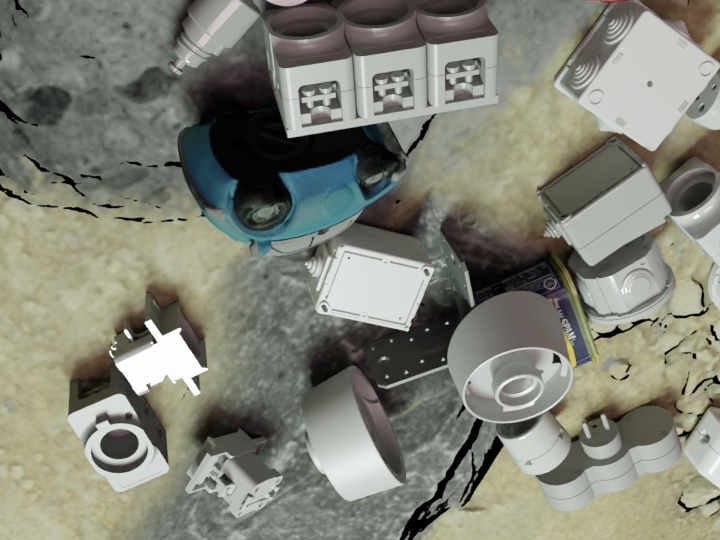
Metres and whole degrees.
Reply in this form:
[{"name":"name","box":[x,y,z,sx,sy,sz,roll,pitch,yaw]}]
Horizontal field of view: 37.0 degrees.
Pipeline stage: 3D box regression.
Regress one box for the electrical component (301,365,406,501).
[{"name":"electrical component","box":[-0.011,0.141,0.906,0.060,0.108,0.108,-25,121,8]}]

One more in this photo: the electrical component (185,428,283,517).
[{"name":"electrical component","box":[-0.105,0.174,0.917,0.042,0.064,0.081,-57,157,20]}]

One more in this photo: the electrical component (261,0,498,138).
[{"name":"electrical component","box":[0.013,-0.153,0.752,0.150,0.089,0.061,-10,129,-7]}]

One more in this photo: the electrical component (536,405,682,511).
[{"name":"electrical component","box":[0.227,0.164,1.002,0.138,0.052,0.073,-25,121,1]}]

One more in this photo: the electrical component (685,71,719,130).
[{"name":"electrical component","box":[0.295,-0.131,0.860,0.055,0.045,0.045,17,113,-21]}]

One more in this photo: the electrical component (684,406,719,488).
[{"name":"electrical component","box":[0.367,0.179,1.042,0.095,0.053,0.059,18,113,-21]}]

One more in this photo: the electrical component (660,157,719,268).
[{"name":"electrical component","box":[0.284,-0.048,0.876,0.050,0.089,0.056,-43,119,12]}]

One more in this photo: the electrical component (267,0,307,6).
[{"name":"electrical component","box":[-0.059,-0.239,0.701,0.052,0.073,0.138,-17,121,-3]}]

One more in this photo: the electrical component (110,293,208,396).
[{"name":"electrical component","box":[-0.162,0.065,0.864,0.064,0.042,0.081,-25,121,5]}]

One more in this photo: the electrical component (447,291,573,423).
[{"name":"electrical component","box":[0.121,0.073,0.864,0.099,0.064,0.099,-6,133,-6]}]

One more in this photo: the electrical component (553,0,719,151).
[{"name":"electrical component","box":[0.214,-0.151,0.828,0.100,0.048,0.099,27,109,-25]}]

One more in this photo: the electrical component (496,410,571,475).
[{"name":"electrical component","box":[0.156,0.150,0.978,0.055,0.055,0.047,-35,117,7]}]

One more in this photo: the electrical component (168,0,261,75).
[{"name":"electrical component","box":[-0.104,-0.168,0.749,0.040,0.040,0.078,37,105,-27]}]

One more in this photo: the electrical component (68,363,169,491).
[{"name":"electrical component","box":[-0.198,0.132,0.884,0.050,0.055,0.089,-23,121,0]}]

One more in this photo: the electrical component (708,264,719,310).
[{"name":"electrical component","box":[0.355,0.014,0.950,0.080,0.051,0.080,-6,119,-10]}]

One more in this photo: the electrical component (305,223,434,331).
[{"name":"electrical component","box":[0.000,0.000,0.854,0.096,0.061,0.061,13,115,-19]}]

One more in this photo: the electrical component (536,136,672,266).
[{"name":"electrical component","box":[0.193,-0.049,0.871,0.096,0.061,0.061,-35,120,7]}]

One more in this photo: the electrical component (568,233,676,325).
[{"name":"electrical component","box":[0.217,0.004,0.897,0.080,0.080,0.051,-28,115,3]}]
